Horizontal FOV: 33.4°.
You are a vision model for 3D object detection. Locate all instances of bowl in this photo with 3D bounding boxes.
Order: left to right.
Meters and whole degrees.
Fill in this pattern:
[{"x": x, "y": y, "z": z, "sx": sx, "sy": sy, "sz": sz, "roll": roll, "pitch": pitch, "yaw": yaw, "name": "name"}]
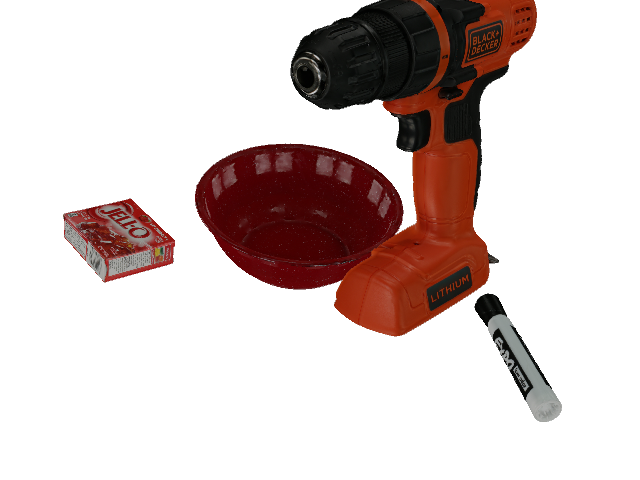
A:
[{"x": -0.018, "y": -0.011, "z": 0.838, "sx": 0.162, "sy": 0.055, "sz": 0.162, "roll": 4, "pitch": 37, "yaw": -3, "name": "bowl"}]

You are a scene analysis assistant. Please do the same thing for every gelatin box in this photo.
[{"x": -0.191, "y": -0.003, "z": 1.005, "sx": 0.073, "sy": 0.030, "sz": 0.089, "roll": -16, "pitch": 39, "yaw": -34, "name": "gelatin box"}]

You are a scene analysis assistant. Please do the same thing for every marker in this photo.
[{"x": 0.131, "y": 0.075, "z": 0.721, "sx": 0.020, "sy": 0.020, "sz": 0.121, "roll": 0, "pitch": 33, "yaw": -14, "name": "marker"}]

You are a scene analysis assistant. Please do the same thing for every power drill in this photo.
[{"x": 0.050, "y": -0.045, "z": 0.590, "sx": 0.057, "sy": 0.188, "sz": 0.184, "roll": 26, "pitch": 35, "yaw": 35, "name": "power drill"}]
